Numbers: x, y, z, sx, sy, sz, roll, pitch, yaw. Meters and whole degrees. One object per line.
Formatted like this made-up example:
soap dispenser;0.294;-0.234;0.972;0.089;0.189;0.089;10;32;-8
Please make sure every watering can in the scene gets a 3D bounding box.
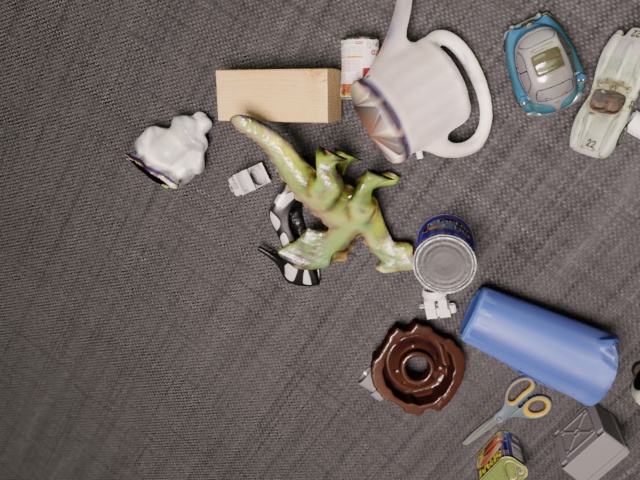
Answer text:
watering can;0.145;-0.276;0.843;0.225;0.104;0.346;-34;98;-9

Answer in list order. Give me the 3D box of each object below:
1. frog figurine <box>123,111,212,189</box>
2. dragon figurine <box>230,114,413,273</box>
frog figurine;-0.282;-0.185;1.012;0.138;0.121;0.161;29;74;13
dragon figurine;0.003;-0.046;0.916;0.409;0.124;0.239;20;109;-11
